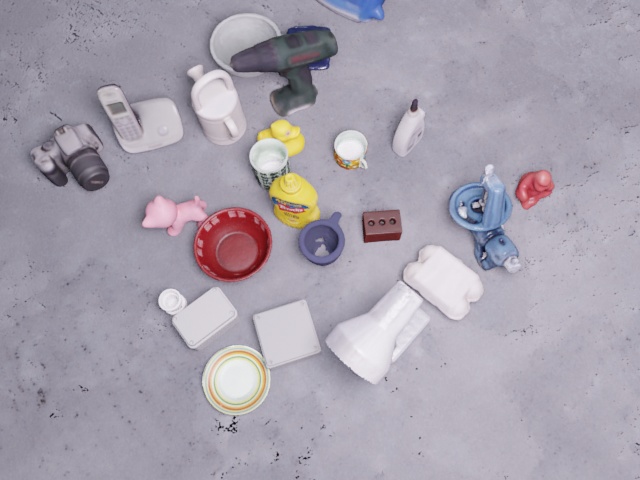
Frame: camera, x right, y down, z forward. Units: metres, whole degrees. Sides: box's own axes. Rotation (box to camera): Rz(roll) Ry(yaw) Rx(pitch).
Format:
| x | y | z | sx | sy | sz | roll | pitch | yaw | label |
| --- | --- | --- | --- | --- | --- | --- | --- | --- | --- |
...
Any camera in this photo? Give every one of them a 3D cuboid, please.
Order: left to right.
| x | y | z | sx | sy | sz | roll | pitch | yaw | label |
| --- | --- | --- | --- | --- | --- | --- | --- | --- | --- |
| -0.530 | -0.169 | 1.235 | 0.143 | 0.101 | 0.136 | -34 | 73 | -10 | camera |

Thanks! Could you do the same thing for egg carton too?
| x | y | z | sx | sy | sz | roll | pitch | yaw | label |
| --- | --- | --- | --- | --- | --- | --- | --- | --- | --- |
| 0.245 | 0.082 | 1.138 | 0.150 | 0.069 | 0.107 | 39 | 76 | 14 | egg carton |

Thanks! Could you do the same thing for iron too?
| x | y | z | sx | sy | sz | roll | pitch | yaw | label |
| --- | --- | --- | --- | --- | --- | --- | --- | --- | --- |
| 0.056 | -0.630 | 1.362 | 0.258 | 0.141 | 0.119 | 26 | 73 | 11 | iron |

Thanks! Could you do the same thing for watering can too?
| x | y | z | sx | sy | sz | roll | pitch | yaw | label |
| --- | --- | --- | --- | --- | --- | --- | --- | --- | --- |
| -0.227 | -0.297 | 1.223 | 0.172 | 0.194 | 0.101 | 33 | 75 | 13 | watering can |

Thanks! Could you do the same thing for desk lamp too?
| x | y | z | sx | sy | sz | roll | pitch | yaw | label |
| --- | --- | --- | --- | --- | --- | --- | --- | --- | --- |
| 0.111 | 0.162 | 1.037 | 0.117 | 0.213 | 0.203 | 40 | 76 | 15 | desk lamp |

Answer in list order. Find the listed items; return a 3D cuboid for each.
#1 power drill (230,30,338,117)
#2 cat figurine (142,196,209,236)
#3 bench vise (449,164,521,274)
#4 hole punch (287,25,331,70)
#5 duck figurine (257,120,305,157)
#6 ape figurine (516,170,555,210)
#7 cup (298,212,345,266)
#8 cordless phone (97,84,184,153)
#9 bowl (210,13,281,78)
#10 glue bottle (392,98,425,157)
| x | y | z | sx | sy | sz | roll | pitch | yaw | label |
| --- | --- | --- | --- | --- | --- | --- | --- | --- | --- |
| -0.071 | -0.361 | 1.233 | 0.230 | 0.208 | 0.075 | -25 | 71 | -7 | power drill |
| -0.301 | -0.059 | 1.180 | 0.128 | 0.118 | 0.067 | -19 | 71 | -5 | cat figurine |
| 0.339 | -0.047 | 1.102 | 0.121 | 0.220 | 0.207 | -40 | 74 | -12 | bench vise |
| -0.028 | -0.460 | 1.330 | 0.108 | 0.091 | 0.101 | 0 | 70 | 2 | hole punch |
| -0.087 | -0.230 | 1.252 | 0.104 | 0.086 | 0.077 | 3 | 70 | 3 | duck figurine |
| 0.451 | -0.115 | 1.191 | 0.077 | 0.092 | 0.076 | 1 | 70 | 2 | ape figurine |
| 0.011 | 0.004 | 1.160 | 0.091 | 0.095 | 0.118 | 26 | 73 | 11 | cup |
| -0.382 | -0.273 | 1.223 | 0.147 | 0.185 | 0.094 | -18 | 70 | -4 | cordless phone |
| -0.168 | -0.440 | 1.336 | 0.167 | 0.075 | 0.167 | 0 | 70 | 2 | bowl |
| 0.191 | -0.245 | 1.202 | 0.037 | 0.173 | 0.078 | 40 | 76 | 15 | glue bottle |
